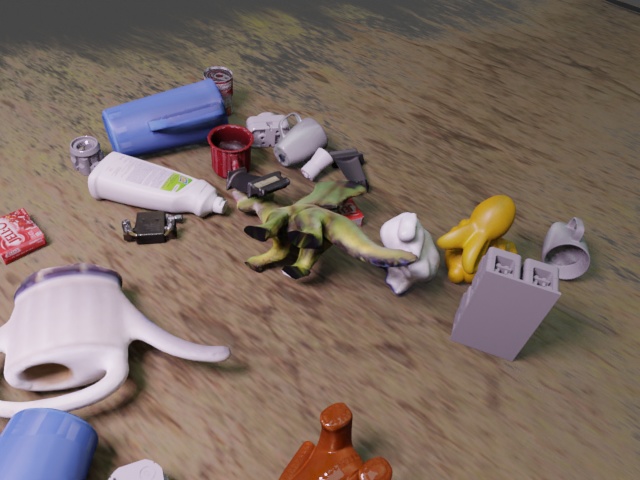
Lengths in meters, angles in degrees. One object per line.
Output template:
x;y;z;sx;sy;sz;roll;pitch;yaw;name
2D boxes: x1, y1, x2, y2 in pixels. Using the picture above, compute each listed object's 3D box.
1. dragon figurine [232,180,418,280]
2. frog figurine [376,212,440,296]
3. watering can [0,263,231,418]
0.003;-0.046;0.912;0.410;0.119;0.248;6;41;27;dragon figurine
0.158;0.004;0.900;0.122;0.155;0.141;6;46;-5;frog figurine
-0.318;0.133;0.748;0.349;0.101;0.229;-9;48;-16;watering can
